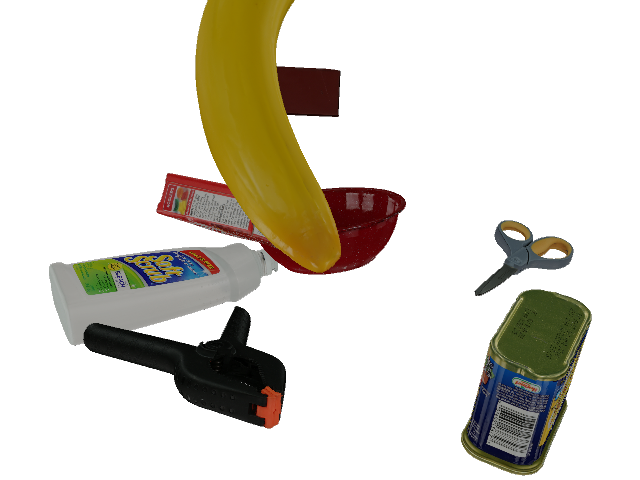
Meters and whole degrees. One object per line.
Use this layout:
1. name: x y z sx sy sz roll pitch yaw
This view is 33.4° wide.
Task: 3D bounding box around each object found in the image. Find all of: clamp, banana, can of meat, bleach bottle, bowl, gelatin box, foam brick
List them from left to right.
1. bleach bottle: -0.173 0.046 1.214 0.250 0.068 0.103 -13 37 -20
2. clamp: -0.085 0.103 0.922 0.164 0.036 0.210 -9 21 -39
3. gelatin box: -0.050 -0.016 0.689 0.073 0.030 0.089 14 -3 28
4. banana: -0.024 -0.075 0.491 0.069 0.198 0.037 2 -32 0
5. foam brick: -0.023 -0.162 1.163 0.078 0.051 0.053 0 11 -18
6. bowl: 0.007 -0.007 1.053 0.162 0.055 0.162 -6 16 2
7. can of meat: 0.140 0.092 0.720 0.057 0.084 0.102 20 35 18

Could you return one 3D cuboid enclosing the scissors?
1. scissors: 0.194 0.015 1.131 0.201 0.016 0.096 -12 38 -43
